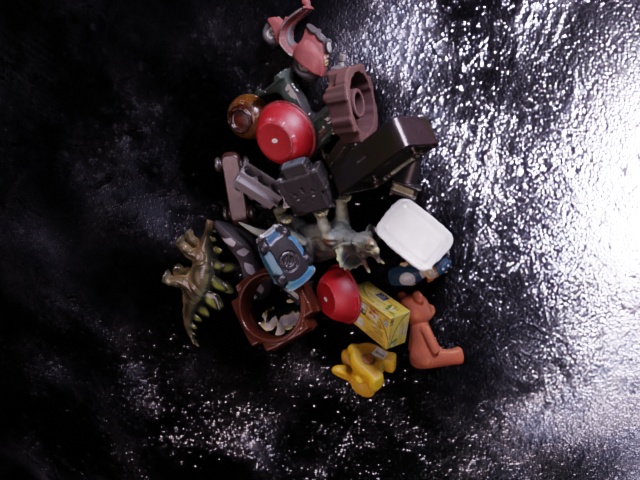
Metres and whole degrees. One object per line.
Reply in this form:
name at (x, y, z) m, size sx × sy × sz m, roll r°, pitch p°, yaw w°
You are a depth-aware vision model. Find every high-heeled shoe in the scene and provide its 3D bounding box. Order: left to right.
high-heeled shoe at (-0.225, 0.061, 1.496) m, size 0.248 × 0.086 × 0.145 m, roll 40°, pitch 114°, yaw -11°

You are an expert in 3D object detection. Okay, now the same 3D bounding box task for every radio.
radio at (0.139, -0.181, 1.175) m, size 0.229 × 0.131 × 0.073 m, roll -31°, pitch 76°, yaw 48°

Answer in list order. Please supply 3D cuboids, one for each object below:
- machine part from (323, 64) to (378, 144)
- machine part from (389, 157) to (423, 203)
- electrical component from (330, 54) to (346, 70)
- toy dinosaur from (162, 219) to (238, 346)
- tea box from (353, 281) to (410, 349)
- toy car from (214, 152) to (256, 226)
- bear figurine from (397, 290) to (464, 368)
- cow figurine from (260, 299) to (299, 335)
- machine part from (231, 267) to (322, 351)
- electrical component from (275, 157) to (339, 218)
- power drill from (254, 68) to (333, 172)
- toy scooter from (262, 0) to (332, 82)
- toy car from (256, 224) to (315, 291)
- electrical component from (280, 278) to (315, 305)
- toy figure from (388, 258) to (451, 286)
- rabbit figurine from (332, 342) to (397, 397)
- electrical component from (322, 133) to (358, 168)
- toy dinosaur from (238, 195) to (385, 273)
machine part at (0.070, -0.294, 1.170) m, size 0.056 × 0.179 × 0.179 m, roll -4°, pitch 111°, yaw 29°
machine part at (0.207, -0.158, 1.246) m, size 0.084 × 0.039 × 0.138 m, roll 22°, pitch 121°, yaw 23°
electrical component at (0.039, -0.369, 1.209) m, size 0.021 × 0.063 × 0.093 m, roll 18°, pitch 117°, yaw 17°
toy dinosaur at (-0.359, 0.129, 1.586) m, size 0.199 × 0.105 × 0.470 m, roll 29°, pitch 125°, yaw 6°
tea box at (0.144, 0.187, 1.362) m, size 0.170 × 0.068 × 0.098 m, roll 36°, pitch 129°, yaw 45°
toy car at (-0.224, -0.137, 1.435) m, size 0.089 × 0.053 × 0.201 m, roll -5°, pitch 113°, yaw 4°
bear figurine at (0.269, 0.220, 1.357) m, size 0.120 × 0.132 × 0.195 m, roll -26°, pitch 69°, yaw 62°
cow figurine at (-0.106, 0.216, 1.530) m, size 0.167 × 0.068 × 0.098 m, roll -8°, pitch 103°, yaw 23°
machine part at (-0.115, 0.172, 1.406) m, size 0.201 × 0.087 × 0.201 m, roll -31°, pitch 78°, yaw 16°
electrical component at (-0.035, -0.127, 1.249) m, size 0.115 × 0.058 × 0.134 m, roll -16°, pitch 121°, yaw 23°
power drill at (-0.065, -0.288, 1.284) m, size 0.232 × 0.086 × 0.207 m, roll -32°, pitch 93°, yaw 32°
toy scooter at (-0.037, -0.455, 1.201) m, size 0.184 × 0.075 × 0.135 m, roll 46°, pitch 121°, yaw 5°
toy car at (-0.097, 0.044, 1.316) m, size 0.161 × 0.109 × 0.103 m, roll 54°, pitch 158°, yaw -11°
electrical component at (-0.048, 0.136, 1.467) m, size 0.119 × 0.048 × 0.074 m, roll 30°, pitch 121°, yaw 24°
toy figure at (0.246, 0.079, 1.323) m, size 0.155 × 0.058 × 0.064 m, roll -15°, pitch 143°, yaw 27°
rabbit figurine at (0.116, 0.369, 1.479) m, size 0.163 × 0.122 × 0.173 m, roll 18°, pitch 137°, yaw 19°
electrical component at (0.050, -0.216, 1.269) m, size 0.045 × 0.078 × 0.102 m, roll 53°, pitch 131°, yaw 24°
toy dinosaur at (-0.010, -0.001, 1.369) m, size 0.405 × 0.131 × 0.192 m, roll -5°, pitch 116°, yaw 34°
